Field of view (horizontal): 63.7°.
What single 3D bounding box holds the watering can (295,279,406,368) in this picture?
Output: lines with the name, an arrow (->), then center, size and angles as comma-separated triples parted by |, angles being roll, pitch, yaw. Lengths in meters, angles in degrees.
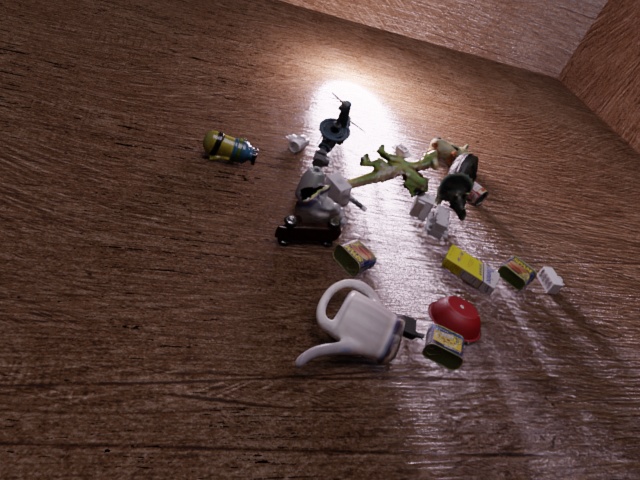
watering can -> 0.083, 0.225, 1.236 | 0.225, 0.102, 0.355 | 28, 38, 5

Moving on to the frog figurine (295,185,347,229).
frog figurine -> 0.005, -0.078, 1.558 | 0.136, 0.157, 0.125 | -17, 27, 27

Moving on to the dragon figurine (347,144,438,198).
dragon figurine -> 0.268, -0.223, 1.811 | 0.245, 0.119, 0.416 | 30, 52, 35
